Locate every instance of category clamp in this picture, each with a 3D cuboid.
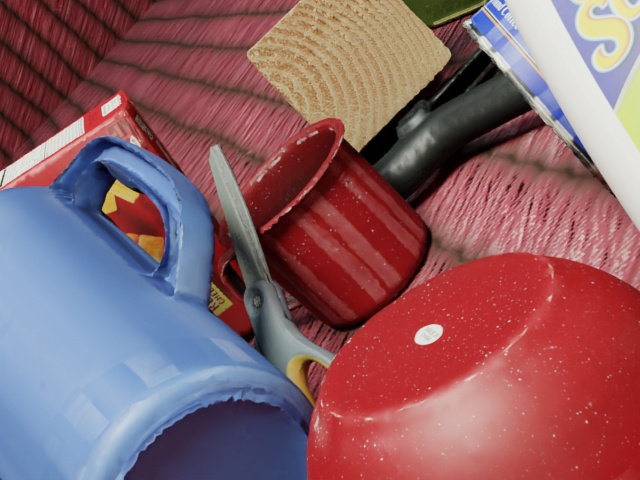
[{"bbox_3d":[0.071,-0.071,0.640,0.172,0.039,0.120,-34,13,31],"label":"clamp"}]

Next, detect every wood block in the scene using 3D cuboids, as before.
[{"bbox_3d":[0.013,-0.125,0.727,0.091,0.090,0.206,-45,9,5],"label":"wood block"}]

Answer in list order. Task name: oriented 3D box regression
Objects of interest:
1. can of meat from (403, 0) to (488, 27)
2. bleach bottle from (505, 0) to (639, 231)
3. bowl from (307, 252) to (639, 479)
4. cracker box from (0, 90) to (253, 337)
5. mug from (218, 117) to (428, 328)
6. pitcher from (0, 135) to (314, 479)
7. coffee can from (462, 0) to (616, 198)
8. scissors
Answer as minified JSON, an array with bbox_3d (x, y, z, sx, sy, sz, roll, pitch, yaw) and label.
[{"bbox_3d":[0.107,-0.214,0.809,0.102,0.057,0.084,-9,44,59],"label":"can of meat"},{"bbox_3d":[0.104,-0.094,0.377,0.103,0.068,0.251,-38,60,17],"label":"bleach bottle"},{"bbox_3d":[0.053,0.052,0.370,0.162,0.055,0.162,-30,16,9],"label":"bowl"},{"bbox_3d":[-0.162,0.035,0.665,0.213,0.164,0.072,-34,20,-1],"label":"cracker box"},{"bbox_3d":[-0.004,0.001,0.589,0.117,0.081,0.093,-38,22,21],"label":"mug"},{"bbox_3d":[-0.098,0.056,0.492,0.144,0.149,0.243,-27,29,-24],"label":"pitcher"},{"bbox_3d":[0.147,-0.101,0.451,0.140,0.102,0.103,-41,21,15],"label":"coffee can"},{"bbox_3d":[-0.033,0.049,0.517,0.096,0.016,0.202,-56,48,24],"label":"scissors"}]
